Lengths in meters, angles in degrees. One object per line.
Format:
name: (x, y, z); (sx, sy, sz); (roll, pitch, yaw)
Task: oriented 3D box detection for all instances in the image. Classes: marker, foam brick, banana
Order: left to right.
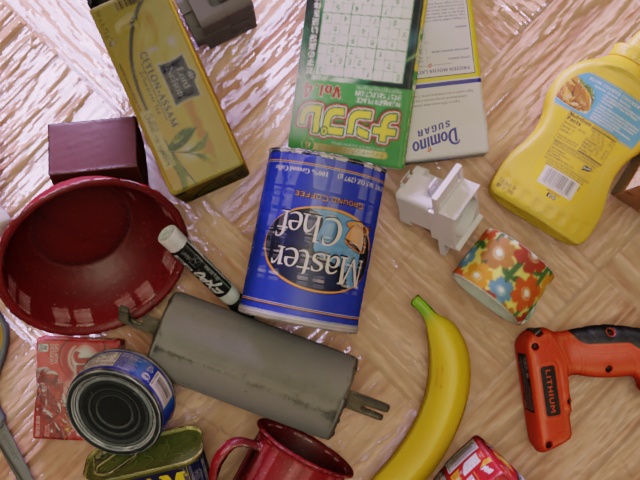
foam brick: (-0.190, -0.070, 0.917); (0.078, 0.053, 0.051); (-5, 65, -2)
marker: (-0.093, 0.031, 0.908); (0.020, 0.020, 0.121); (-43, 126, -2)
banana: (0.089, 0.151, 0.928); (0.070, 0.037, 0.198); (15, 88, 10)

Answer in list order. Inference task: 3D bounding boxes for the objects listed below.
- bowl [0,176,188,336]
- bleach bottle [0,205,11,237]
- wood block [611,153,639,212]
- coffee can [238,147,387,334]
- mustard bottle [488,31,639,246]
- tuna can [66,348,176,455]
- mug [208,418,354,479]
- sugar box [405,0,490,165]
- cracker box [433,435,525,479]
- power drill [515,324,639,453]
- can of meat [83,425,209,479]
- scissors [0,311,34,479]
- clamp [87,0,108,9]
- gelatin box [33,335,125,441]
bowl: (-0.195, 0.003, 0.897); (0.162, 0.055, 0.162); (-14, 130, -17)
bleach bottle: (-0.320, -0.092, 0.921); (0.102, 0.068, 0.251); (-18, 91, -1)
wood block: (0.368, -0.023, 0.908); (0.206, 0.090, 0.091); (33, 88, 1)
coffee can: (-0.006, 0.001, 0.898); (0.103, 0.103, 0.140); (11, 88, 0)
mustard bottle: (0.234, -0.097, 0.925); (0.096, 0.058, 0.191); (32, 88, 5)
tuna can: (-0.165, 0.134, 0.880); (0.086, 0.033, 0.086); (5, 116, 11)
mug: (-0.040, 0.204, 0.894); (0.117, 0.093, 0.081); (27, 93, -29)
sugar box: (0.091, -0.156, 0.933); (0.093, 0.048, 0.176); (-5, 91, 1)
cracker box: (0.188, 0.267, 0.861); (0.214, 0.164, 0.072); (45, 90, 1)
power drill: (0.271, 0.132, 0.920); (0.187, 0.057, 0.184); (-9, 84, -4)
can of meat: (-0.139, 0.214, 0.903); (0.102, 0.057, 0.084); (-13, 112, -1)
scissors: (-0.277, 0.137, 0.936); (0.096, 0.016, 0.202); (-44, 89, -1)
clamp: (-0.149, -0.302, 0.915); (0.165, 0.036, 0.210); (-27, 61, 27)
gelatin box: (-0.209, 0.129, 0.929); (0.073, 0.030, 0.089); (2, 89, -1)
